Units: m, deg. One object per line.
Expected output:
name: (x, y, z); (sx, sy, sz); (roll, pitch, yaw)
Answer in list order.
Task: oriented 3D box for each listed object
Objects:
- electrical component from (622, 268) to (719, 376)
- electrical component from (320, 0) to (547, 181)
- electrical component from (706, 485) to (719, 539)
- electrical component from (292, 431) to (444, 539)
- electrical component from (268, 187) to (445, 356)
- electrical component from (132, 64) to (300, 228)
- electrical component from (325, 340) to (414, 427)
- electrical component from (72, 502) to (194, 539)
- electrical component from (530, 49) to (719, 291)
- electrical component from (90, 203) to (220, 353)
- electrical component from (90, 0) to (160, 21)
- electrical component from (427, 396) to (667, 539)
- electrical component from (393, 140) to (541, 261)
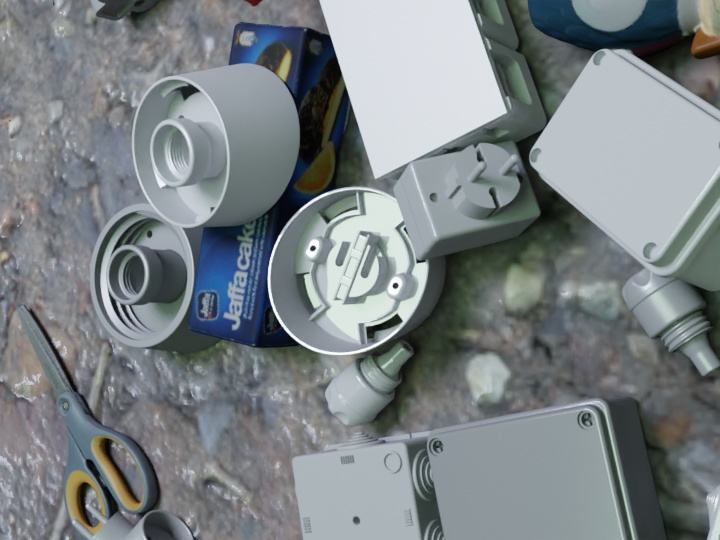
electrical component: (0.165, 0.026, 0.556); (0.035, 0.035, 0.061); (-40, 71, 26)
electrical component: (0.039, -0.135, 0.628); (0.089, 0.062, 0.150); (-24, 75, 30)
electrical component: (0.220, 0.106, 0.507); (0.100, 0.048, 0.099); (17, 98, 33)
electrical component: (0.010, 0.146, 0.645); (0.100, 0.048, 0.099); (-14, 81, 32)
electrical component: (0.000, 0.000, 0.645); (0.099, 0.064, 0.099); (0, 90, 24)
electrical component: (-0.090, -0.074, 0.653); (0.099, 0.064, 0.099); (11, 107, 40)
electrical component: (0.009, 0.067, 0.658); (0.061, 0.035, 0.035); (-46, 65, 21)
electrical component: (-0.168, 0.197, 0.756); (0.079, 0.043, 0.077); (42, 112, 2)
electrical component: (0.148, -0.052, 0.536); (0.078, 0.057, 0.113); (-58, 42, 18)
electrical component: (-0.140, 0.004, 0.743); (0.108, 0.060, 0.108); (-1, 87, 34)
electrical component: (-0.168, -0.226, 0.773); (0.078, 0.058, 0.057); (-31, 75, 29)
electrical component: (0.102, 0.130, 0.580); (0.109, 0.056, 0.108); (-17, 79, 32)
electrical component: (0.064, -0.045, 0.587); (0.076, 0.066, 0.047); (126, 128, -68)
